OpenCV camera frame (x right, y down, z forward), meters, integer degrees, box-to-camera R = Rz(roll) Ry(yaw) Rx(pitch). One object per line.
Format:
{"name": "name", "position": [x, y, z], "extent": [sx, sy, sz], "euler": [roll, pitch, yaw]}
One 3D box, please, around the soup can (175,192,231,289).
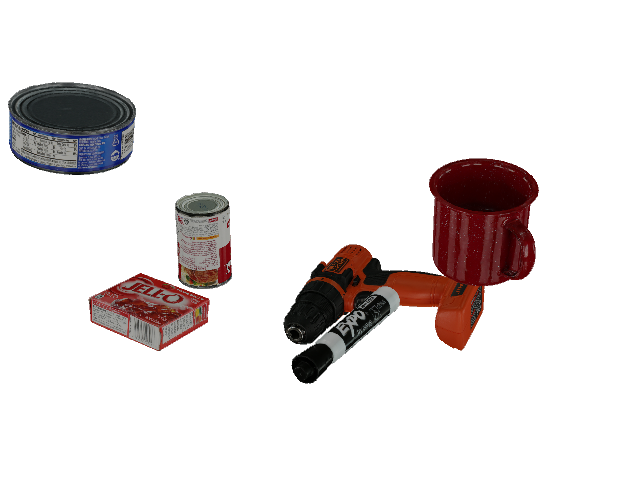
{"name": "soup can", "position": [-0.145, 0.000, 1.321], "extent": [0.068, 0.102, 0.068], "euler": [0, 26, 0]}

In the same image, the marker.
{"name": "marker", "position": [0.017, 0.059, 0.677], "extent": [0.020, 0.020, 0.120], "euler": [0, 19, 31]}

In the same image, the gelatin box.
{"name": "gelatin box", "position": [-0.162, 0.065, 1.010], "extent": [0.089, 0.030, 0.073], "euler": [19, 27, 28]}

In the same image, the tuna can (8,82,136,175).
{"name": "tuna can", "position": [-0.171, -0.078, 0.738], "extent": [0.086, 0.034, 0.086], "euler": [7, 29, -4]}

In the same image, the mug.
{"name": "mug", "position": [0.146, -0.008, 0.925], "extent": [0.093, 0.081, 0.117], "euler": [-19, 38, -25]}

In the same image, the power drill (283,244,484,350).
{"name": "power drill", "position": [0.071, 0.066, 1.140], "extent": [0.188, 0.057, 0.184], "euler": [9, 30, 21]}
